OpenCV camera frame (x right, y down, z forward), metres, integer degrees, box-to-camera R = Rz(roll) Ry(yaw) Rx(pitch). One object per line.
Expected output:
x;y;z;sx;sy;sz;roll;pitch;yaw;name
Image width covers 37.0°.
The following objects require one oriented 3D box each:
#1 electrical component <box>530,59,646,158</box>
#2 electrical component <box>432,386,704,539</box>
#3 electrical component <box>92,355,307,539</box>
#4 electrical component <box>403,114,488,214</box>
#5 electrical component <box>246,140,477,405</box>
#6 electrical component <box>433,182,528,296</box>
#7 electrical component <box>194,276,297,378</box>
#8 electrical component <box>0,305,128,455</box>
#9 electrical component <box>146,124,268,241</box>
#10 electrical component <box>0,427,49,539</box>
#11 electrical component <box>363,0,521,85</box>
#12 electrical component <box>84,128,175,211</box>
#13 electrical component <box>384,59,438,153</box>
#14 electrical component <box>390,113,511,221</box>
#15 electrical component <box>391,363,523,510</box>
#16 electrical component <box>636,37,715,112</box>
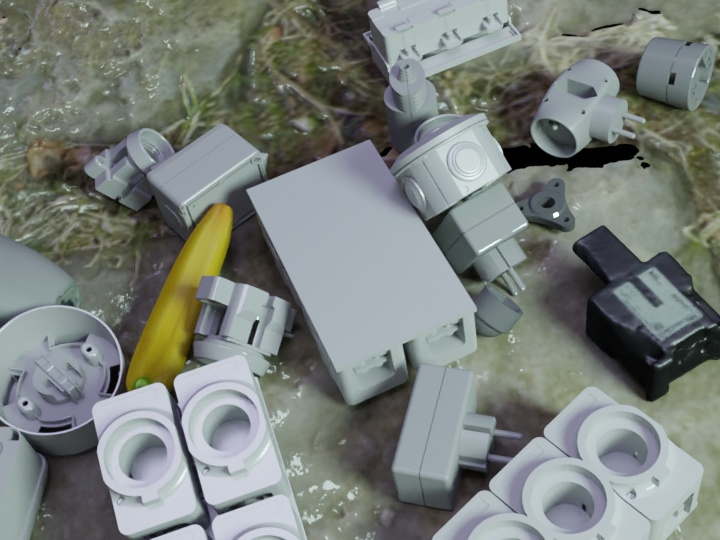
0.193;-0.127;0.881;0.079;0.043;0.077;24;60;26;electrical component
0.128;0.154;0.662;0.150;0.061;0.089;-40;56;-20;electrical component
-0.093;0.158;0.674;0.105;0.060;0.186;-19;65;-4;electrical component
0.072;-0.087;0.864;0.078;0.057;0.058;-21;52;-7;electrical component
0.000;0.000;0.807;0.105;0.060;0.186;-23;52;-8;electrical component
0.099;-0.015;0.803;0.047;0.065;0.076;-30;83;-13;electrical component
-0.088;0.044;0.783;0.058;0.078;0.057;1;70;48;electrical component
-0.217;0.081;0.780;0.099;0.064;0.099;-5;52;6;electrical component
-0.119;-0.073;0.884;0.096;0.061;0.061;-38;56;-19;electrical component
-0.266;0.167;0.726;0.078;0.057;0.113;0;52;10;electrical component
0.071;-0.219;0.962;0.121;0.063;0.078;-23;52;-8;electrical component
-0.187;-0.086;0.903;0.055;0.066;0.048;-35;46;26;electrical component
0.042;-0.139;0.894;0.043;0.081;0.043;-5;52;6;electrical component
0.066;-0.076;0.785;0.080;0.080;0.051;-30;89;-13;electrical component
0.069;0.113;0.714;0.076;0.047;0.083;7;54;15;electrical component
0.261;-0.164;0.892;0.047;0.055;0.055;21;59;28;electrical component
